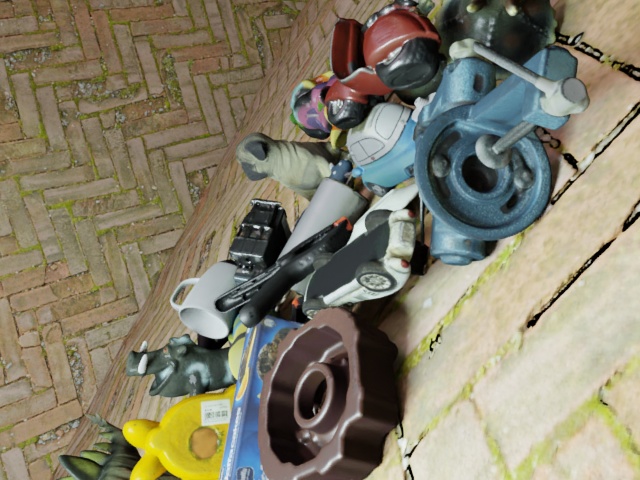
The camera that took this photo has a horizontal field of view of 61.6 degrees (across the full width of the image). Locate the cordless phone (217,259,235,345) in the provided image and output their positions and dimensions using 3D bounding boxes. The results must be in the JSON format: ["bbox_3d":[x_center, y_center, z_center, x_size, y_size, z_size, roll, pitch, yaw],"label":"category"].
[{"bbox_3d":[-0.179,0.145,1.033,0.146,0.088,0.184,-46,42,33],"label":"cordless phone"}]

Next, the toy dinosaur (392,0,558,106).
[{"bbox_3d":[0.159,-0.245,0.701,0.192,0.131,0.405,-67,14,-21],"label":"toy dinosaur"}]

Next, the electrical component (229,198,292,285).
[{"bbox_3d":[-0.090,0.021,0.830,0.114,0.058,0.134,76,-154,-51],"label":"electrical component"}]

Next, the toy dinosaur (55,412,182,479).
[{"bbox_3d":[-0.265,0.349,0.726,0.472,0.198,0.105,13,82,69],"label":"toy dinosaur"}]

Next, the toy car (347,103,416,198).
[{"bbox_3d":[0.089,-0.129,0.709,0.109,0.103,0.162,-65,18,-13],"label":"toy car"}]

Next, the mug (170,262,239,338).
[{"bbox_3d":[-0.171,0.087,0.844,0.080,0.110,0.107,81,-155,-44],"label":"mug"}]

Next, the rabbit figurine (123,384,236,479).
[{"bbox_3d":[-0.170,0.272,0.709,0.173,0.162,0.122,127,129,-67],"label":"rabbit figurine"}]

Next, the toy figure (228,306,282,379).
[{"bbox_3d":[-0.090,0.145,0.770,0.082,0.089,0.180,-61,20,19],"label":"toy figure"}]

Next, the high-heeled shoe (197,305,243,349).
[{"bbox_3d":[-0.108,0.093,0.903,0.145,0.086,0.249,-6,51,34],"label":"high-heeled shoe"}]

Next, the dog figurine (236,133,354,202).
[{"bbox_3d":[-0.047,-0.147,0.941,0.121,0.190,0.172,-51,19,23],"label":"dog figurine"}]

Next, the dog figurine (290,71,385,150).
[{"bbox_3d":[0.018,-0.203,0.841,0.192,0.108,0.219,-7,20,20],"label":"dog figurine"}]

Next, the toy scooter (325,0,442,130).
[{"bbox_3d":[0.063,-0.225,0.636,0.184,0.075,0.135,-25,65,51],"label":"toy scooter"}]

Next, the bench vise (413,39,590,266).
[{"bbox_3d":[0.147,-0.095,0.454,0.240,0.129,0.223,126,163,-78],"label":"bench vise"}]

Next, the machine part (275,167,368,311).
[{"bbox_3d":[-0.002,-0.002,0.787,0.243,0.079,0.079,-61,19,-1],"label":"machine part"}]

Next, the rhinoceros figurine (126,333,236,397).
[{"bbox_3d":[-0.196,0.198,0.820,0.073,0.190,0.112,-132,47,-70],"label":"rhinoceros figurine"}]

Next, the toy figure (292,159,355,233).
[{"bbox_3d":[0.011,-0.058,0.862,0.154,0.064,0.057,-56,-22,4],"label":"toy figure"}]

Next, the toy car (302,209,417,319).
[{"bbox_3d":[0.038,0.033,0.560,0.201,0.056,0.073,-39,32,54],"label":"toy car"}]

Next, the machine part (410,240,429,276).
[{"bbox_3d":[0.071,0.028,0.621,0.084,0.039,0.139,-61,17,-20],"label":"machine part"}]

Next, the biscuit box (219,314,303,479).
[{"bbox_3d":[-0.068,0.192,0.628,0.063,0.059,0.202,137,146,-56],"label":"biscuit box"}]

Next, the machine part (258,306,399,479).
[{"bbox_3d":[0.005,0.157,0.533,0.179,0.056,0.179,-38,37,36],"label":"machine part"}]
